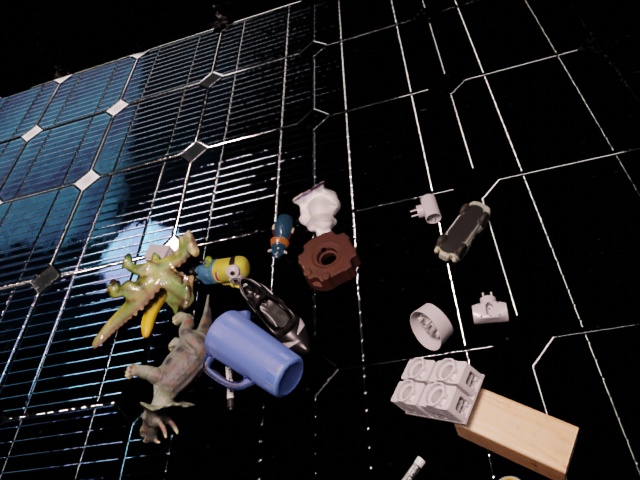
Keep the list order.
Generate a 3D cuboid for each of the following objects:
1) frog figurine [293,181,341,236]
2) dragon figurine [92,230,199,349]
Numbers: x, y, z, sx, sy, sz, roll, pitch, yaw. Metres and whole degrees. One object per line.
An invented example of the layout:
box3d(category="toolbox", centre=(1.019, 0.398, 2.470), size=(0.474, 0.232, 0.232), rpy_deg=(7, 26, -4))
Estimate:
box3d(category="frog figurine", centre=(0.005, -0.078, 1.559), size=(0.138, 0.160, 0.121), rpy_deg=(-26, -8, -11))
box3d(category="dragon figurine", centre=(-0.479, 0.155, 1.496), size=(0.244, 0.415, 0.120), rpy_deg=(14, -17, 26))
